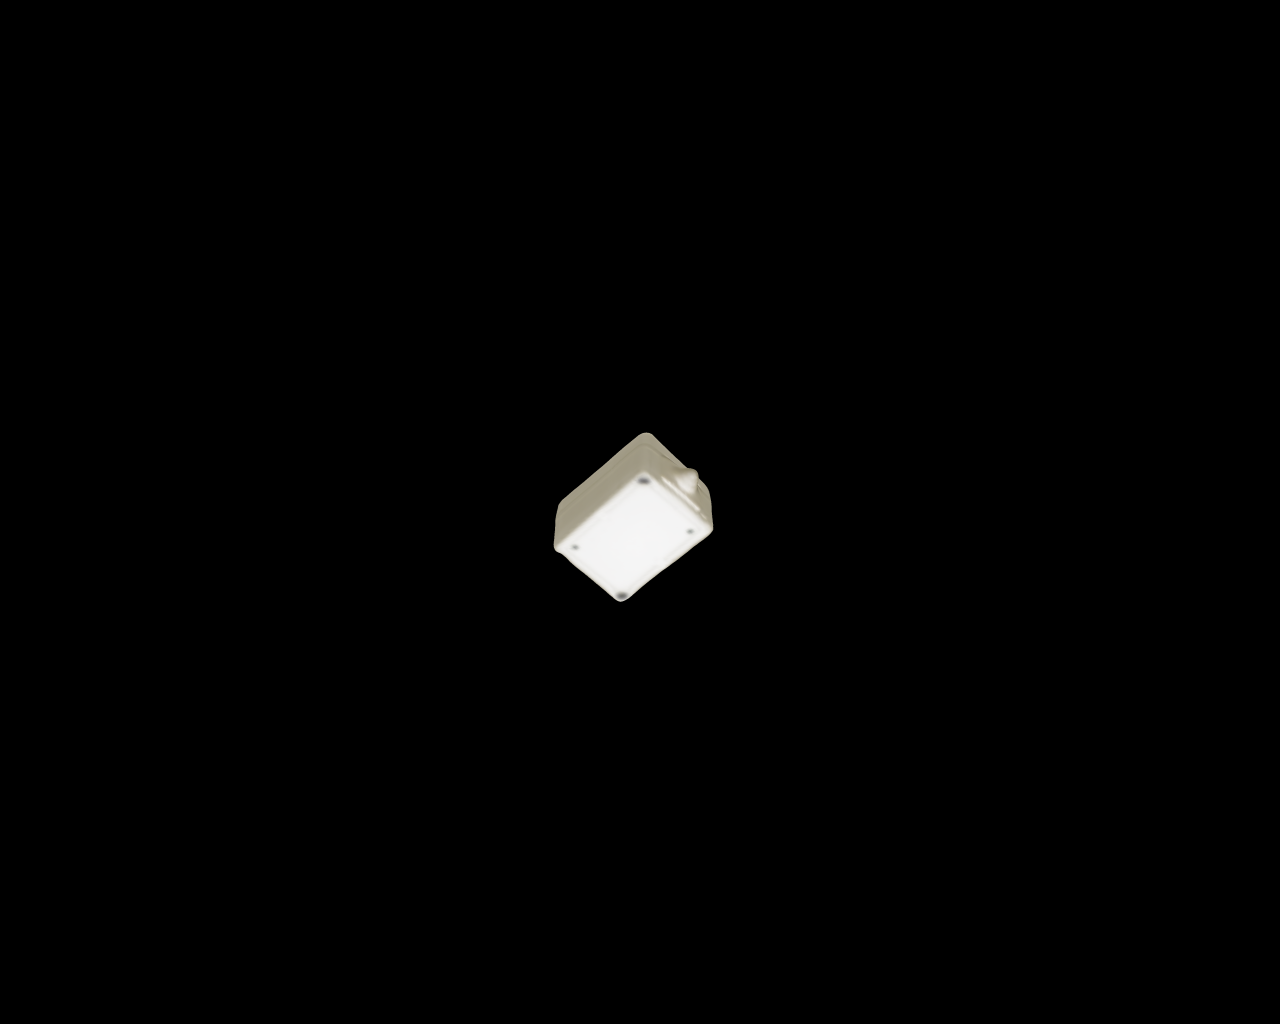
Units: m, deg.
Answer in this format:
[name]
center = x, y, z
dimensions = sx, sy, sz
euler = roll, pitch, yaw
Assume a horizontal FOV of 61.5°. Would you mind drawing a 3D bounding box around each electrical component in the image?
[electrical component]
center = 0.001, -0.003, 0.650
dimensions = 0.096, 0.061, 0.061
euler = -39, 24, 22
